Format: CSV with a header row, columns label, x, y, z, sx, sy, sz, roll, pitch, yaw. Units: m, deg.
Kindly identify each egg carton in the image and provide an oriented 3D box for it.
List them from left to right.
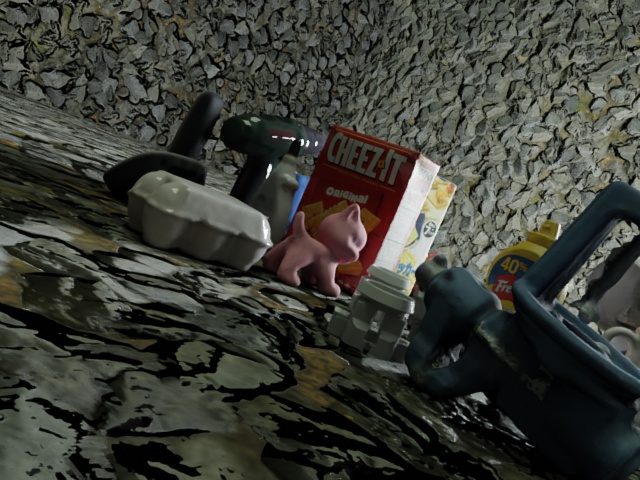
label,x,y,z,sx,sy,sz,roll,pitch,yaw
egg carton,-0.130,-0.021,0.621,0.151,0.069,0.107,19,6,-40

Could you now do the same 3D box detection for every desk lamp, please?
label,x,y,z,sx,sy,sz,roll,pitch,yaw
desk lamp,0.507,0.145,0.916,0.204,0.213,0.117,20,5,-29

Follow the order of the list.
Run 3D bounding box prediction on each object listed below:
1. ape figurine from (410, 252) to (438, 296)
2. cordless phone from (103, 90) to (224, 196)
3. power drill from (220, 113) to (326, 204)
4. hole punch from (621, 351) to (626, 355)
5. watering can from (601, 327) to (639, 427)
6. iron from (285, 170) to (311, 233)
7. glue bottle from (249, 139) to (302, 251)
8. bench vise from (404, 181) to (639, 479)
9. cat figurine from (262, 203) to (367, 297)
label,x,y,z,sx,sy,sz,roll,pitch,yaw
ape figurine,0.205,0.068,1.073,0.077,0.092,0.076,25,5,27
cordless phone,-0.205,-0.132,0.795,0.094,0.185,0.148,24,5,12
power drill,-0.090,-0.110,0.946,0.075,0.208,0.230,26,5,29
hole punch,0.451,0.197,0.817,0.108,0.091,0.101,23,5,-4
watering can,0.400,0.136,0.629,0.173,0.194,0.100,22,5,-13
iron,0.001,-0.051,1.132,0.259,0.141,0.118,19,6,-39
glue bottle,-0.065,-0.072,0.871,0.077,0.173,0.037,27,6,43
bench vise,0.168,0.041,0.435,0.206,0.220,0.122,25,5,22
cat figurine,0.007,0.003,0.711,0.128,0.118,0.067,19,6,-42
